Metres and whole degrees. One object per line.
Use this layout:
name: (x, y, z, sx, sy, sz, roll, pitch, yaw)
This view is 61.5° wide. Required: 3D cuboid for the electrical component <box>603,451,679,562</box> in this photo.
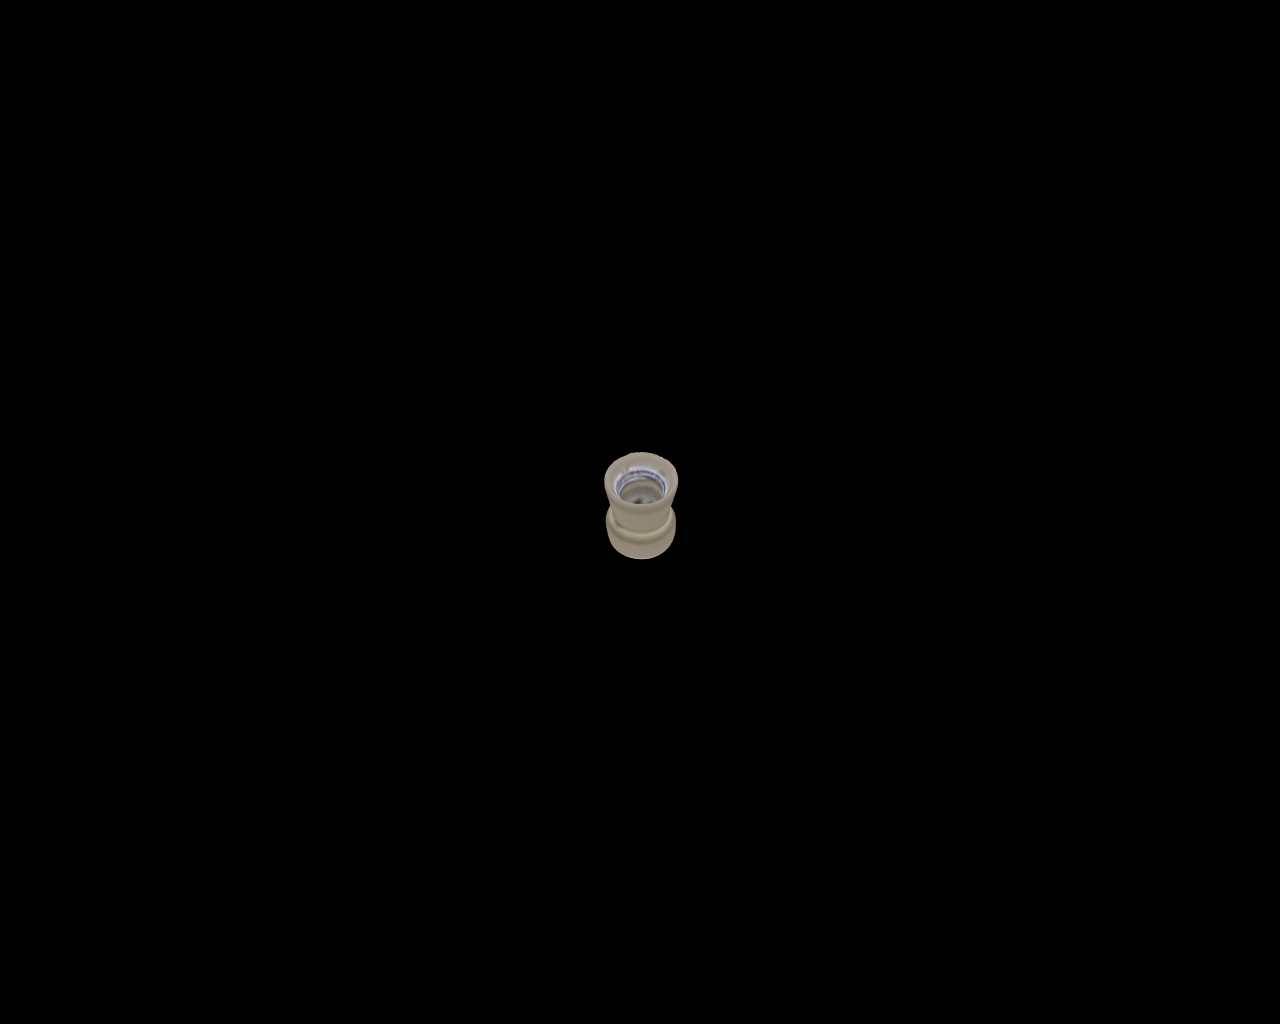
electrical component: (0.001, -0.003, 0.650, 0.045, 0.045, 0.055, 0, -40, 0)
